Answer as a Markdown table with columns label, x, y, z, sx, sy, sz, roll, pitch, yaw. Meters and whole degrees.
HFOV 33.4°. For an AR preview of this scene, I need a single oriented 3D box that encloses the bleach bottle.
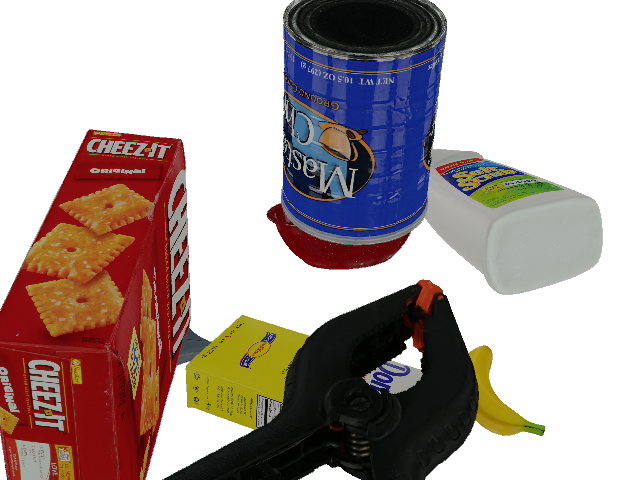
| label | x | y | z | sx | sy | sz | roll | pitch | yaw |
| --- | --- | --- | --- | --- | --- | --- | --- | --- | --- |
| bleach bottle | 0.127 | -0.031 | 0.897 | 0.102 | 0.068 | 0.251 | -14 | 21 | -16 |

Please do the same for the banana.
| label | x | y | z | sx | sy | sz | roll | pitch | yaw |
| --- | --- | --- | --- | --- | --- | --- | --- | --- | --- |
| banana | 0.200 | 0.181 | 1.280 | 0.069 | 0.037 | 0.198 | 9 | 23 | -15 |

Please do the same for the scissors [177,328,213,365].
| label | x | y | z | sx | sy | sz | roll | pitch | yaw |
| --- | --- | --- | --- | --- | --- | --- | --- | --- | --- |
| scissors | -0.103 | 0.094 | 1.007 | 0.201 | 0.016 | 0.096 | -1 | 32 | -10 |

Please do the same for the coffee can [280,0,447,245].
| label | x | y | z | sx | sy | sz | roll | pitch | yaw |
| --- | --- | --- | --- | --- | --- | --- | --- | --- | --- |
| coffee can | 0.026 | -0.082 | 0.704 | 0.103 | 0.140 | 0.103 | 1 | 37 | -1 |

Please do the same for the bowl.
| label | x | y | z | sx | sy | sz | roll | pitch | yaw |
| --- | --- | --- | --- | --- | --- | --- | --- | --- | --- |
| bowl | 0.027 | -0.008 | 1.096 | 0.162 | 0.055 | 0.162 | -4 | 14 | 1 |

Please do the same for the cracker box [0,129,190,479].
| label | x | y | z | sx | sy | sz | roll | pitch | yaw |
| --- | --- | --- | --- | --- | --- | --- | --- | --- | --- |
| cracker box | -0.128 | 0.056 | 0.643 | 0.072 | 0.164 | 0.213 | 5 | 35 | 2 |

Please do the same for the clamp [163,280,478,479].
| label | x | y | z | sx | sy | sz | roll | pitch | yaw |
| --- | --- | --- | --- | --- | --- | --- | --- | --- | --- |
| clamp | 0.021 | 0.082 | 0.415 | 0.120 | 0.039 | 0.171 | 28 | 50 | 21 |

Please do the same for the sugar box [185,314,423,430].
| label | x | y | z | sx | sy | sz | roll | pitch | yaw |
| --- | --- | --- | --- | --- | --- | --- | --- | --- | --- |
| sugar box | -0.006 | 0.116 | 0.824 | 0.176 | 0.048 | 0.093 | 12 | 28 | 22 |
